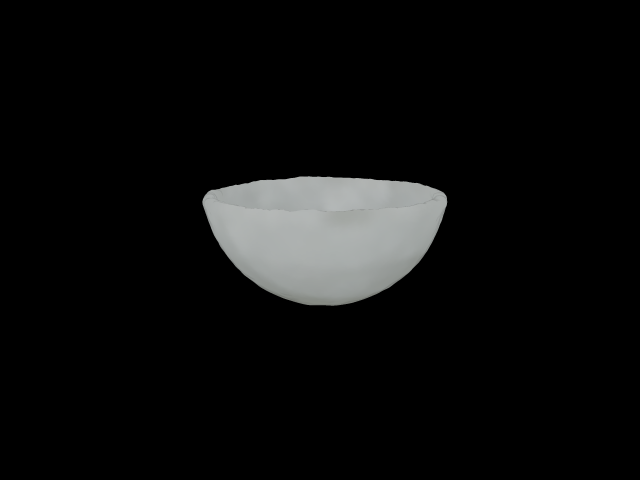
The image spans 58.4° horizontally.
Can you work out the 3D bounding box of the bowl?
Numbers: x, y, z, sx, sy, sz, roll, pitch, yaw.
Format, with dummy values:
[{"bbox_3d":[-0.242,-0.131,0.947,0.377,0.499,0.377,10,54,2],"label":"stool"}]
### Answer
[{"bbox_3d":[0.004,0.001,0.400,0.167,0.075,0.167,0,13,0],"label":"bowl"}]
